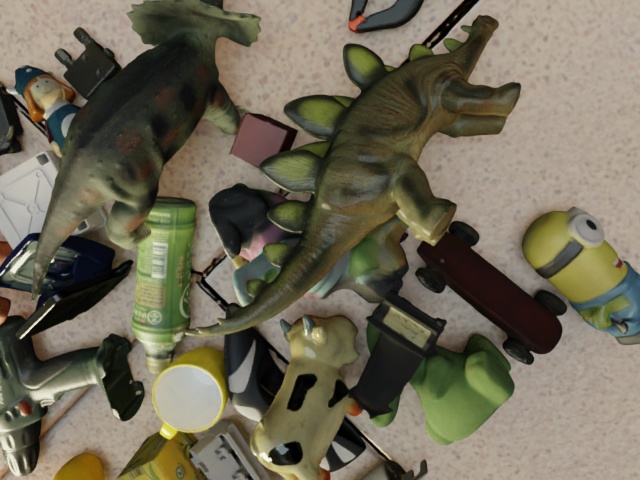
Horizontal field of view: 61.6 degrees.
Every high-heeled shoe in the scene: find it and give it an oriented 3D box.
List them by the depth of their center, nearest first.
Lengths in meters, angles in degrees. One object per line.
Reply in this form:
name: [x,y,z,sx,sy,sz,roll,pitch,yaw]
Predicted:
high-heeled shoe: [-0.031,0.187,0.678,0.145,0.086,0.248,-10,106,6]

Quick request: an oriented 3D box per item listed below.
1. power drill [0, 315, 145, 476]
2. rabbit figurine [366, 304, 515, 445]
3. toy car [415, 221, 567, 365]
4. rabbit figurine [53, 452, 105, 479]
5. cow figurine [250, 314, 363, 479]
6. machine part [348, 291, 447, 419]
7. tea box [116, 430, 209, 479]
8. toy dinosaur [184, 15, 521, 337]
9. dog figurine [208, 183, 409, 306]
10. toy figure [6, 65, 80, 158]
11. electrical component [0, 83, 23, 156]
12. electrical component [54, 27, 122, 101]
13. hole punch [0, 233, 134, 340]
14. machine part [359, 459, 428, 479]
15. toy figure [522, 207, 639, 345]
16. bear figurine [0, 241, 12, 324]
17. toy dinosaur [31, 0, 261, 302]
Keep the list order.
power drill: [-0.347,0.207,0.719,0.207,0.086,0.231,-7,103,14]
rabbit figurine: [0.122,0.151,0.652,0.170,0.121,0.159,41,112,9]
toy car: [0.201,0.061,0.640,0.202,0.053,0.089,37,80,-1]
rabbit figurine: [-0.329,0.382,0.722,0.122,0.162,0.173,-11,82,20]
cow figurine: [-0.013,0.172,0.627,0.127,0.085,0.195,42,60,-20]
machine part: [0.078,0.130,0.590,0.084,0.039,0.138,27,108,16]
tea box: [-0.180,0.342,0.713,0.068,0.098,0.169,-29,99,11]
toy dinosaur: [0.051,-0.072,0.549,0.199,0.105,0.471,30,75,15]
dog figurine: [-0.001,-0.002,0.624,0.219,0.108,0.191,-19,68,-8]
toy figure: [-0.311,-0.150,0.651,0.058,0.064,0.154,-31,101,34]
electrical component: [-0.410,-0.154,0.665,0.078,0.045,0.102,-6,101,5]
electrical component: [-0.275,-0.206,0.654,0.063,0.021,0.094,-41,94,11]
hole punch: [-0.317,0.047,0.655,0.142,0.116,0.092,-41,81,25]
machine part: [0.048,0.368,0.705,0.243,0.079,0.079,-41,95,12]
toy figure: [0.310,0.044,0.617,0.089,0.082,0.180,-37,98,9]
bear figurine: [-0.494,0.076,0.695,0.132,0.120,0.196,18,139,-39]
toy dinosaur: [-0.184,-0.119,0.547,0.131,0.192,0.405,26,71,12]
